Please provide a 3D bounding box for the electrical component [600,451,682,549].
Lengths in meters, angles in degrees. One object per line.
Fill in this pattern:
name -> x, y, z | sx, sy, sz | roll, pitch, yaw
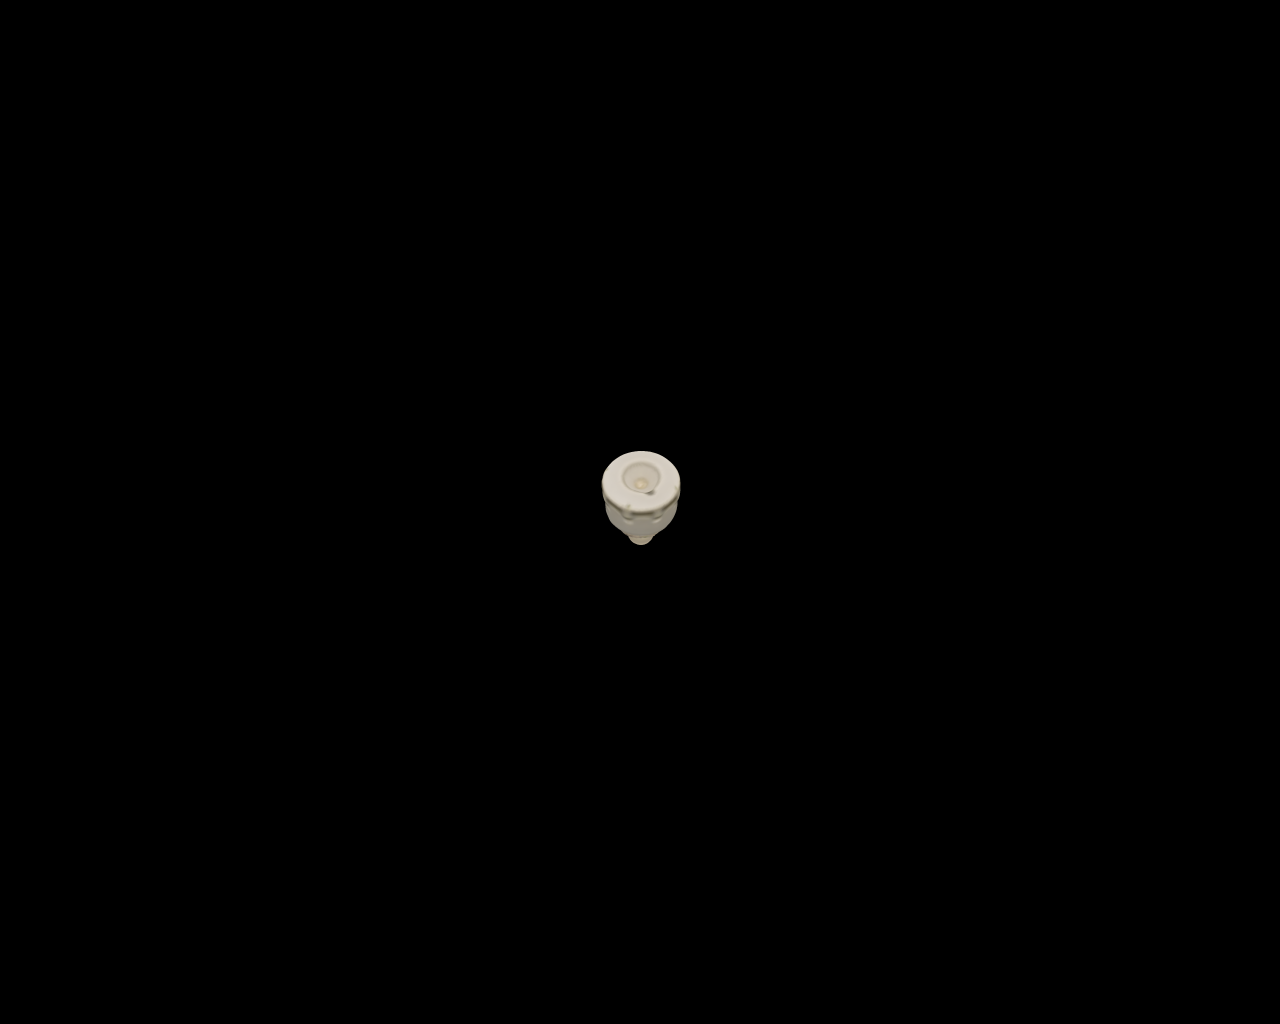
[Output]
electrical component -> 0.001, -0.003, 0.650 | 0.048, 0.048, 0.062 | 0, -38, 0
